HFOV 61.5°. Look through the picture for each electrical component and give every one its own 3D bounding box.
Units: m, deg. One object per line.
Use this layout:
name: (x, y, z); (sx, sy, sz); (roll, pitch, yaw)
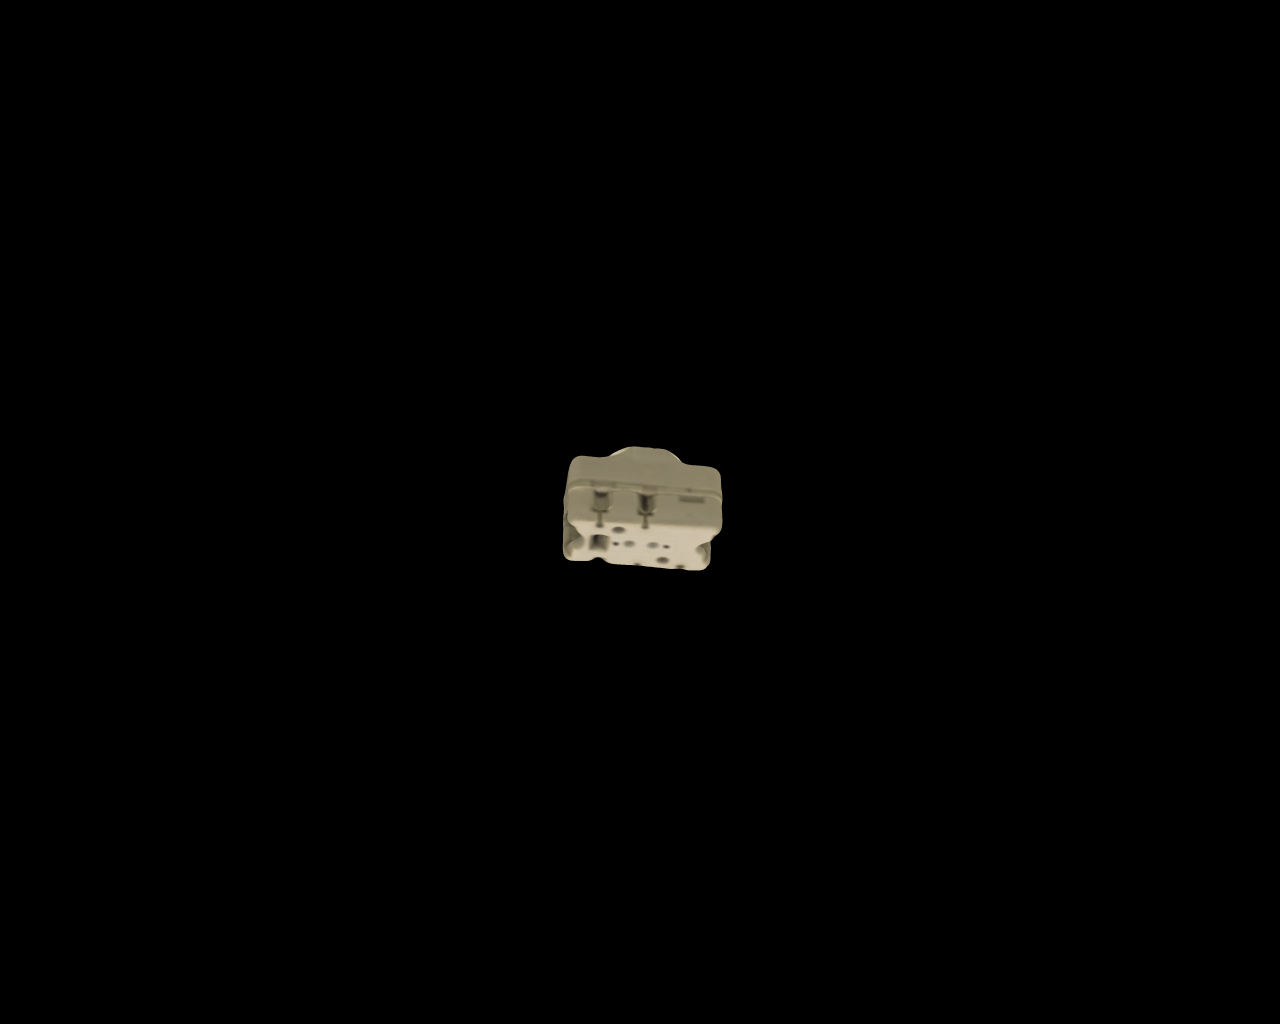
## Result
electrical component: (0.001, -0.003, 0.650); (0.089, 0.056, 0.050); (5, -36, -7)
